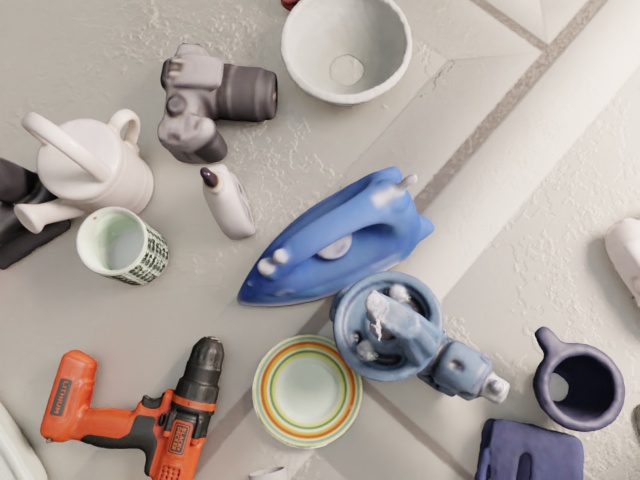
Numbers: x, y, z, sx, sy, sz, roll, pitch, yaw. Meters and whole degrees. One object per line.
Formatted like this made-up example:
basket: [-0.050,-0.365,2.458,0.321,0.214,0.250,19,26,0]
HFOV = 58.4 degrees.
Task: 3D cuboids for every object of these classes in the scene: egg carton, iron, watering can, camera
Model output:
egg carton: [0.410,0.034,0.676,0.107,0.069,0.150,-27,78,-3]
iron: [0.006,0.002,0.664,0.258,0.141,0.118,-30,78,-4]
watering can: [-0.277,-0.083,0.668,0.101,0.194,0.173,14,79,6]
camera: [-0.127,-0.177,0.729,0.136,0.101,0.143,4,78,4]

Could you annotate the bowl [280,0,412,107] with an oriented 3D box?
bowl: [0.033,-0.242,0.749,0.167,0.075,0.167,0,78,2]

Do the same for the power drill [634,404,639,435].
power drill: [0.412,0.194,0.571,0.229,0.208,0.075,-25,78,-3]

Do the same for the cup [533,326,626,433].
cup: [0.269,0.153,0.644,0.092,0.095,0.117,-31,78,-4]

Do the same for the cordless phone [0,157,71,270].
cordless phone: [-0.395,-0.042,0.669,0.147,0.185,0.094,-38,79,-5]

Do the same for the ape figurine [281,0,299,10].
ape figurine: [-0.023,-0.350,0.766,0.078,0.092,0.076,-42,79,-6]

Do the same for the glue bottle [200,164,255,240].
glue bottle: [-0.112,-0.053,0.665,0.037,0.173,0.078,-16,77,-1]

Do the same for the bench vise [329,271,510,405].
bench vise: [0.107,0.096,0.600,0.207,0.220,0.121,12,79,5]

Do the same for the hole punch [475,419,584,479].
hole punch: [0.225,0.257,0.626,0.101,0.091,0.109,10,79,5]
